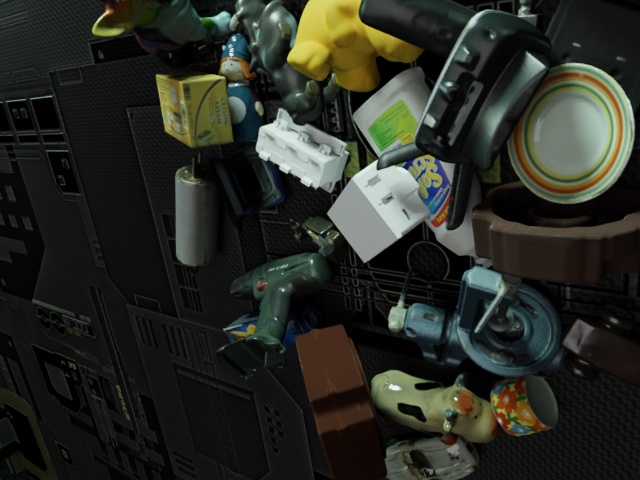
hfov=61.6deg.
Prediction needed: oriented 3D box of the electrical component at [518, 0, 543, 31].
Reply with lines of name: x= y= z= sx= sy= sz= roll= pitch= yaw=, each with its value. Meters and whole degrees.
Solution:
electrical component: x=0.203 y=-0.219 z=0.577 sx=0.063 sy=0.021 sz=0.093 roll=15 pitch=119 yaw=34

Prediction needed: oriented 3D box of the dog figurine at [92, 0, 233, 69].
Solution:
dog figurine: x=-0.248 y=-0.315 z=0.759 sx=0.192 sy=0.219 sz=0.108 roll=-21 pitch=94 yaw=42

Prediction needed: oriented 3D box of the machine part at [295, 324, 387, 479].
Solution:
machine part: x=0.032 y=0.246 z=0.810 sx=0.087 sy=0.202 sz=0.200 roll=-15 pitch=121 yaw=-2

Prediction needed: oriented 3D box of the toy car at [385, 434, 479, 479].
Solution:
toy car: x=0.162 y=0.348 z=0.855 sx=0.202 sy=0.056 sz=0.073 roll=-37 pitch=86 yaw=42

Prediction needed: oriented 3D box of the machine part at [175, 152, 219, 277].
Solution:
machine part: x=-0.219 y=-0.042 z=0.961 sx=0.079 sy=0.079 sz=0.243 roll=25 pitch=125 yaw=27

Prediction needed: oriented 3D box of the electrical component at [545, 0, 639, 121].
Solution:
electrical component: x=0.269 y=-0.168 z=0.525 sx=0.115 sy=0.058 sz=0.134 roll=30 pitch=126 yaw=27

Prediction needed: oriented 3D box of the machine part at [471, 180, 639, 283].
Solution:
machine part: x=0.245 y=-0.014 z=0.545 sx=0.180 sy=0.179 sz=0.056 roll=6 pitch=116 yaw=36

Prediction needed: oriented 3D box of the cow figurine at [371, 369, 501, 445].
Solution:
cow figurine: x=0.159 y=0.231 z=0.758 sx=0.195 sy=0.085 sz=0.127 roll=6 pitch=146 yaw=39

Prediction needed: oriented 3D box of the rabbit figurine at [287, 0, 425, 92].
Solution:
rabbit figurine: x=0.066 y=-0.244 z=0.605 sx=0.173 sy=0.122 sz=0.162 roll=32 pitch=101 yaw=55

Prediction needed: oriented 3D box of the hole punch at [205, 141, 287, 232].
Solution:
hole punch: x=-0.120 y=-0.092 z=0.865 sx=0.142 sy=0.092 sz=0.116 roll=64 pitch=163 yaw=-9

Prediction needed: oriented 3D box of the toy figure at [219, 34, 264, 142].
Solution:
toy figure: x=-0.119 y=-0.227 z=0.809 sx=0.064 sy=0.058 sz=0.154 roll=-7 pitch=110 yaw=-3

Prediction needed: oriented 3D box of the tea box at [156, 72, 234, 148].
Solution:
tea box: x=-0.195 y=-0.204 z=0.827 sx=0.170 sy=0.068 sz=0.098 roll=37 pitch=135 yaw=55

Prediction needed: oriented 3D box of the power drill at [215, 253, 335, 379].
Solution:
power drill: x=-0.088 y=0.115 z=0.854 sx=0.232 sy=0.207 sz=0.086 roll=-23 pitch=116 yaw=33

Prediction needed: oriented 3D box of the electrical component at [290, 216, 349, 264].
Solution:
electrical component: x=-0.001 y=-0.001 z=0.795 sx=0.102 sy=0.045 sz=0.078 roll=36 pitch=156 yaw=50

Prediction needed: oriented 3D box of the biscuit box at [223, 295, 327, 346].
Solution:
biscuit box: x=-0.082 y=0.154 z=0.953 sx=0.203 sy=0.063 sz=0.059 roll=-21 pitch=98 yaw=43

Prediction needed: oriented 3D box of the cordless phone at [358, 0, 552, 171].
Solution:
cordless phone: x=0.110 y=-0.160 z=0.520 sx=0.184 sy=0.089 sz=0.146 roll=25 pitch=124 yaw=2

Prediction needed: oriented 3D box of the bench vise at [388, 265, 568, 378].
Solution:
bench vise: x=0.188 y=0.089 z=0.640 sx=0.224 sy=0.129 sz=0.240 roll=21 pitch=157 yaw=21

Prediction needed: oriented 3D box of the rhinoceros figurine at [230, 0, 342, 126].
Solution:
rhinoceros figurine: x=-0.048 y=-0.251 z=0.735 sx=0.112 sy=0.073 sz=0.190 roll=-27 pitch=94 yaw=53

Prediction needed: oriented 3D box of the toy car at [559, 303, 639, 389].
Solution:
toy car: x=0.366 y=0.139 z=0.582 sx=0.202 sy=0.053 sz=0.089 roll=25 pitch=118 yaw=13
